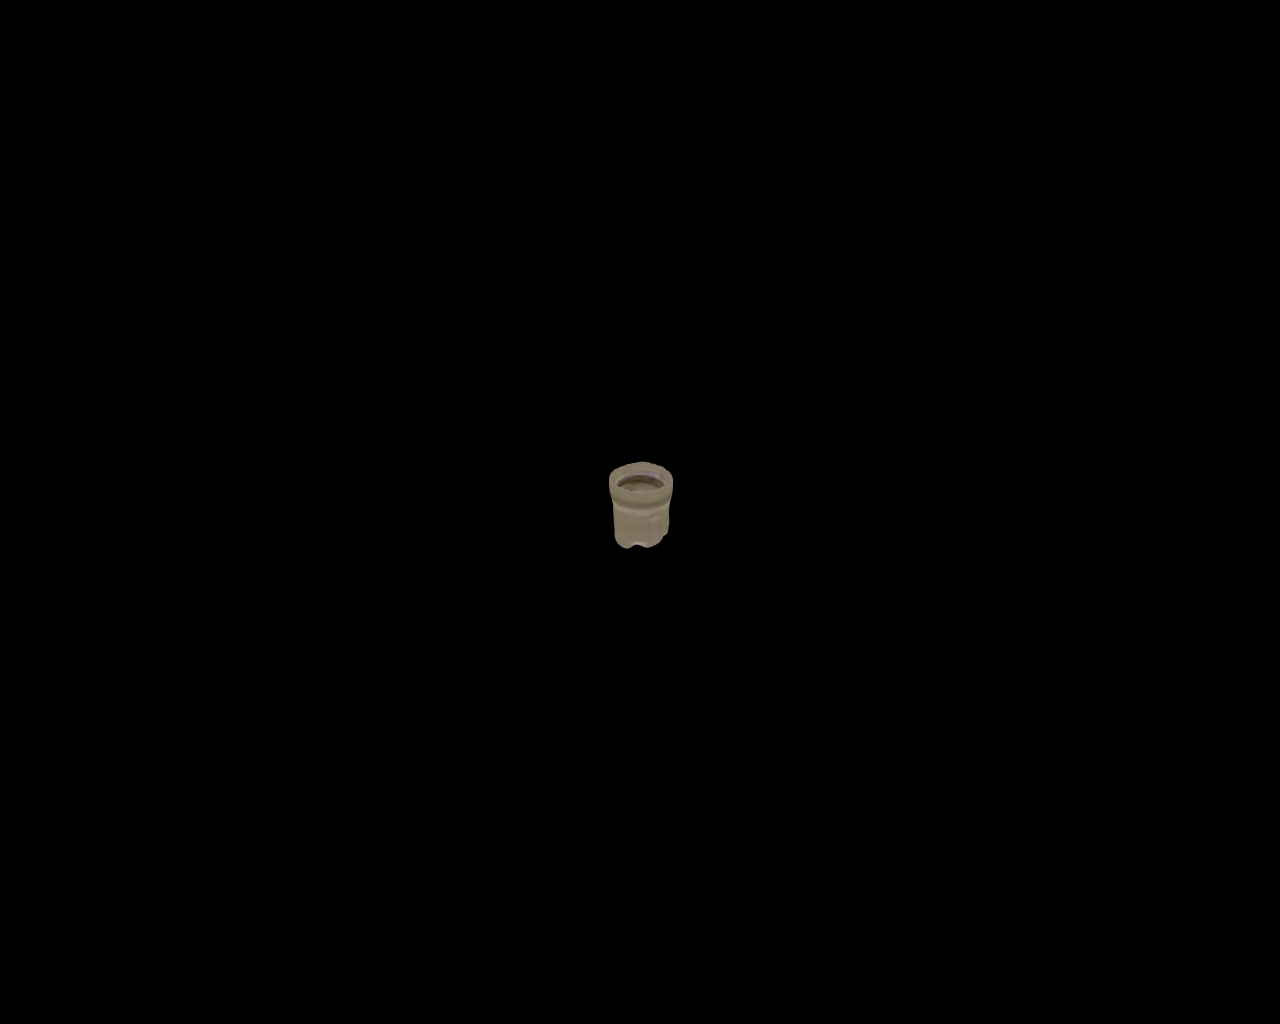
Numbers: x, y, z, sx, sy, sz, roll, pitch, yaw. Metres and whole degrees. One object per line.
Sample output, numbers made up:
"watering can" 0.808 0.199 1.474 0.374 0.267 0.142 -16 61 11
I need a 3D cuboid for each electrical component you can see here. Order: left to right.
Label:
"electrical component" 0.001 -0.003 0.650 0.040 0.046 0.040 0 31 0
